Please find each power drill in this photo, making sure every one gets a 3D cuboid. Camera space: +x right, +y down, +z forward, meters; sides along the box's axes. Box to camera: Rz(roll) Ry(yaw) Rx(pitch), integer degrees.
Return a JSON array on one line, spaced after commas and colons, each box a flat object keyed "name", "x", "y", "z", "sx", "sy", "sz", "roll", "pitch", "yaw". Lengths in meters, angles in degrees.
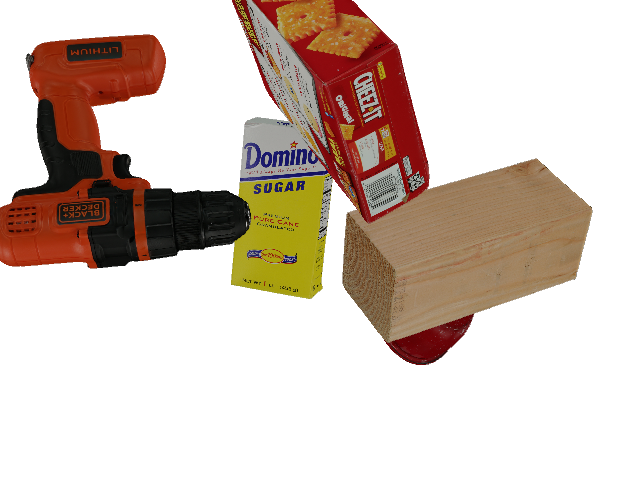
[{"name": "power drill", "x": -0.150, "y": -0.068, "z": 0.801, "sx": 0.184, "sy": 0.187, "sz": 0.057, "roll": -4, "pitch": -32, "yaw": -6}]

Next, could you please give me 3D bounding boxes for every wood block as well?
[{"name": "wood block", "x": 0.132, "y": 0.007, "z": 0.981, "sx": 0.205, "sy": 0.090, "sz": 0.091, "roll": -16, "pitch": 42, "yaw": -22}]

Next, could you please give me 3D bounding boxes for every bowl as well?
[{"name": "bowl", "x": 0.127, "y": 0.058, "z": 1.197, "sx": 0.055, "sy": 0.162, "sz": 0.161, "roll": -12, "pitch": -8, "yaw": 44}]

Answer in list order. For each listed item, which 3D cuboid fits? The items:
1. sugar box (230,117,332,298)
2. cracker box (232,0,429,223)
[{"name": "sugar box", "x": -0.038, "y": -0.034, "z": 1.110, "sx": 0.093, "sy": 0.176, "sz": 0.048, "roll": 9, "pitch": 16, "yaw": 15}, {"name": "cracker box", "x": 0.003, "y": -0.143, "z": 0.894, "sx": 0.072, "sy": 0.214, "sz": 0.164, "roll": -29, "pitch": -41, "yaw": -7}]
